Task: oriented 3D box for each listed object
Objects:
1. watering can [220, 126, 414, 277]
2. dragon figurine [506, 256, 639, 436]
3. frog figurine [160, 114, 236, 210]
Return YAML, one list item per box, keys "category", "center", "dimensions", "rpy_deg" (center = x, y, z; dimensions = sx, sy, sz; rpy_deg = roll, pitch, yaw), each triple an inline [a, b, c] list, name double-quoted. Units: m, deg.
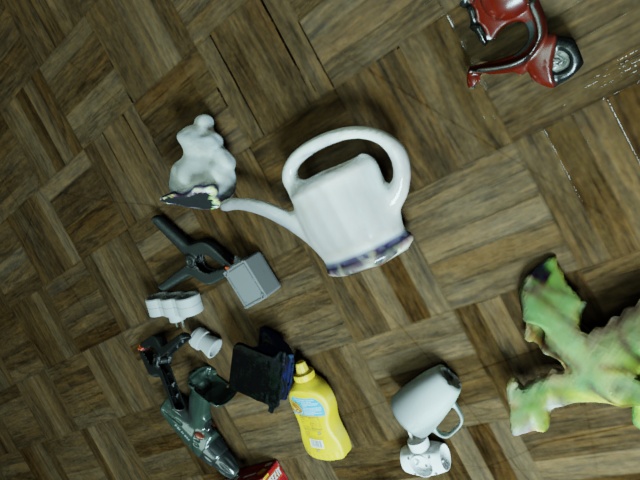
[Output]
- category: "watering can"
  center: [0.003, -0.042, 0.827]
  dimensions: [0.344, 0.105, 0.224]
  rpy_deg: [-23, 95, 32]
- category: "dragon figurine"
  center: [0.382, 0.115, 0.680]
  dimensions: [0.245, 0.123, 0.405]
  rpy_deg: [32, 110, 25]
- category: "frog figurine"
  center: [-0.213, -0.140, 0.937]
  dimensions: [0.136, 0.122, 0.162]
  rpy_deg: [-17, 62, 41]
